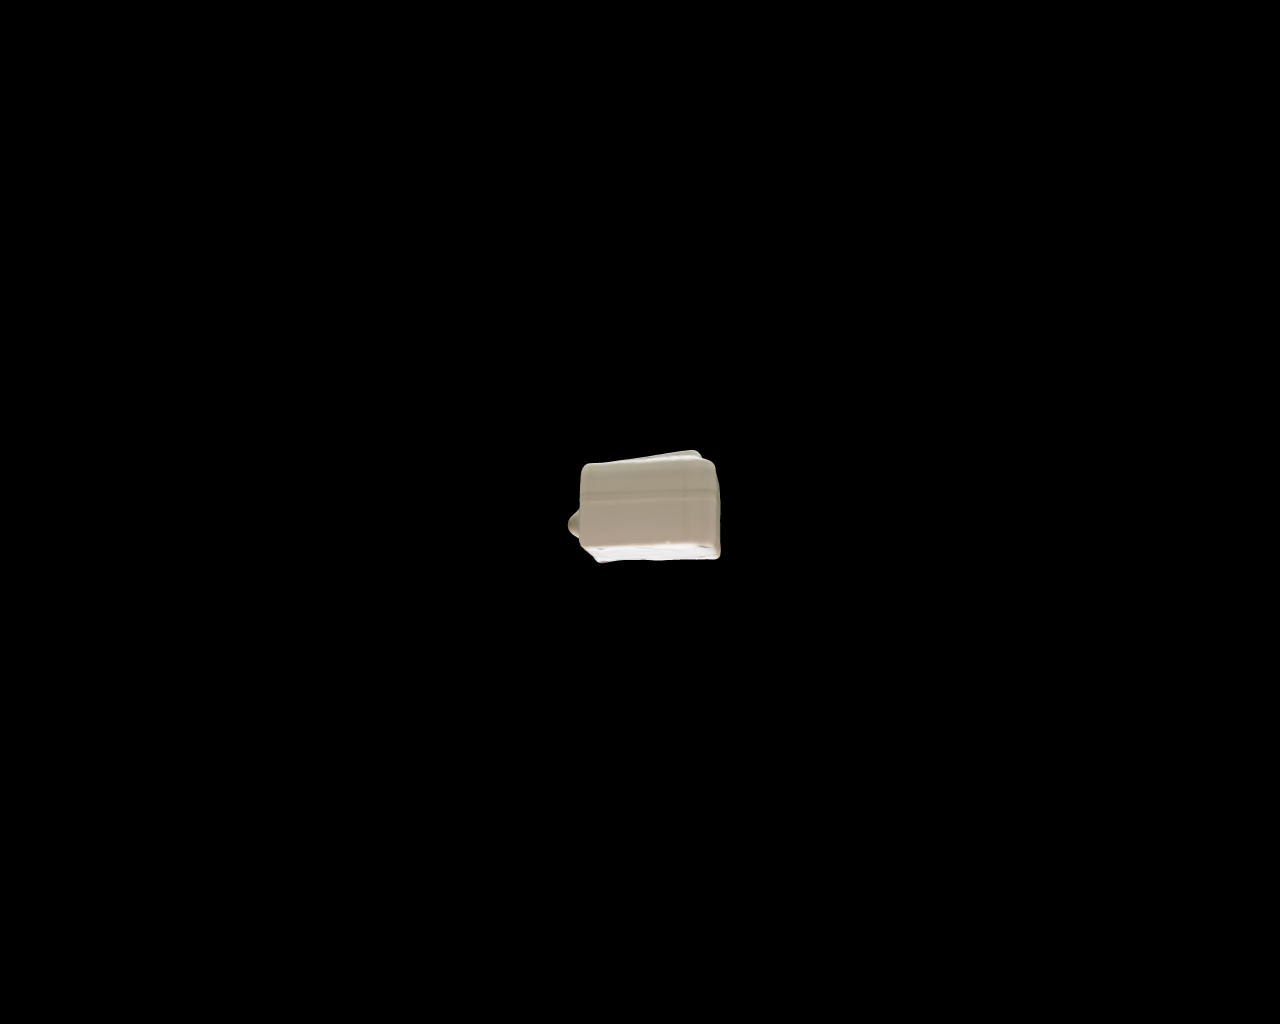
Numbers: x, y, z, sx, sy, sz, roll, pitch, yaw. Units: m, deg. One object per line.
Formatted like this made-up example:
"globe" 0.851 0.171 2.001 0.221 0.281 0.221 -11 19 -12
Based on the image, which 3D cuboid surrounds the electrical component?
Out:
"electrical component" 0.001 -0.003 0.650 0.096 0.061 0.061 -1 -11 7
